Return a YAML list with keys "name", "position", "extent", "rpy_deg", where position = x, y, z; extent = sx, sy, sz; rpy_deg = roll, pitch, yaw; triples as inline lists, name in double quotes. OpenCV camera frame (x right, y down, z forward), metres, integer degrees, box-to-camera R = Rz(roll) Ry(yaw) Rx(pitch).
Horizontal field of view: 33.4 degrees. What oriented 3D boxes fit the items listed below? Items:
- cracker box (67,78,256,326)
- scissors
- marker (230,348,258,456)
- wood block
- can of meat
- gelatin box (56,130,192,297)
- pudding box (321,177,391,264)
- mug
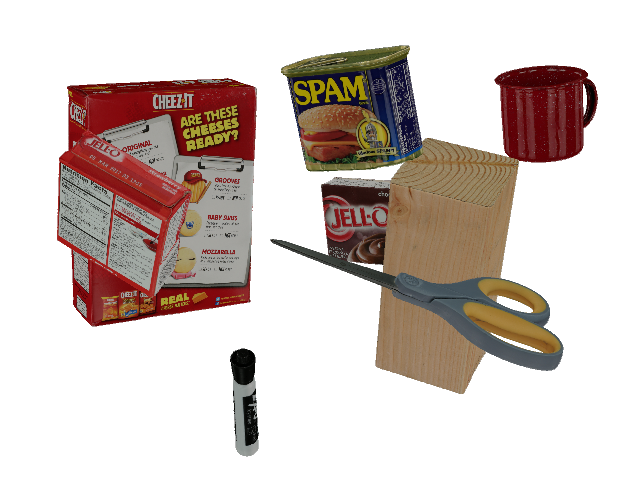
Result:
- name: "cracker box"
  position: [-0.148, -0.039, 0.996]
  extent: [0.163, 0.214, 0.072]
  rpy_deg: [-7, 19, -29]
- name: "scissors"
  position: [0.073, 0.028, 0.721]
  extent: [0.202, 0.016, 0.096]
  rpy_deg: [27, 29, 15]
- name: "marker"
  position: [-0.058, 0.126, 0.826]
  extent: [0.020, 0.020, 0.121]
  rpy_deg: [1, -45, -1]
- name: "wood block"
  position: [0.112, 0.025, 0.968]
  extent: [0.091, 0.206, 0.090]
  rpy_deg: [16, 37, 19]
- name: "can of meat"
  position: [0.026, -0.101, 0.829]
  extent: [0.102, 0.084, 0.057]
  rpy_deg: [1, 21, 38]
- name: "gelatin box"
  position: [-0.119, -0.015, 0.638]
  extent: [0.073, 0.030, 0.089]
  rpy_deg: [30, -36, 6]
- name: "pudding box"
  position: [0.059, -0.022, 1.187]
  extent: [0.114, 0.090, 0.039]
  rpy_deg: [4, 22, 29]
- name: "mug"
  position: [0.238, -0.133, 1.103]
  extent: [0.117, 0.081, 0.093]
  rpy_deg: [-18, 23, -27]
